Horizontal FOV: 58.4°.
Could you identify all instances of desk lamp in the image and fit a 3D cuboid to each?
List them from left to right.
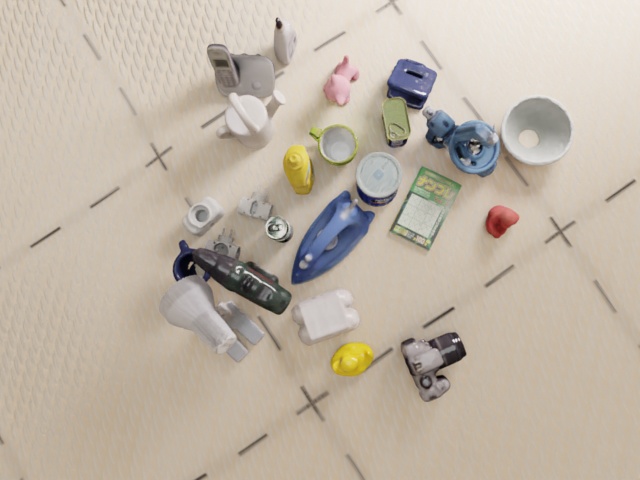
[{"bbox_3d":[-0.240,0.181,1.288,0.203,0.213,0.118,42,89,6],"label":"desk lamp"}]

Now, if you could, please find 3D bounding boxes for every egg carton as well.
[{"bbox_3d":[0.013,0.179,1.343,0.150,0.069,0.107,-21,84,2],"label":"egg carton"}]

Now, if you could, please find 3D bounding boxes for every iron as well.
[{"bbox_3d":[0.012,0.005,1.322,0.118,0.141,0.258,39,89,6],"label":"iron"}]

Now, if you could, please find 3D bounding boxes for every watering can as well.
[{"bbox_3d":[-0.164,-0.290,1.332,0.101,0.194,0.173,39,89,6],"label":"watering can"}]

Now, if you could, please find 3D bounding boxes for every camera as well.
[{"bbox_3d":[0.267,0.279,1.302,0.137,0.101,0.143,-24,84,2],"label":"camera"}]

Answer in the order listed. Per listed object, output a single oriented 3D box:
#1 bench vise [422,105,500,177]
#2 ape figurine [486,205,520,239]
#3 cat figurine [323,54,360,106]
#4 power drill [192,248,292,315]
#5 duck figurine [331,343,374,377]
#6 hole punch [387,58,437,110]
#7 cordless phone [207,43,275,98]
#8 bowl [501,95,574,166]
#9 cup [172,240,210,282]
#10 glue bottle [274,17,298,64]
[{"bbox_3d":[0.314,-0.225,1.281,0.207,0.220,0.121,22,87,6],"label":"bench vise"},{"bbox_3d":[0.424,-0.046,1.323,0.077,0.092,0.076,-10,84,3],"label":"ape figurine"},{"bbox_3d":[0.048,-0.378,1.364,0.067,0.118,0.128,17,87,6],"label":"cat figurine"},{"bbox_3d":[-0.165,0.091,1.293,0.229,0.208,0.076,29,88,6],"label":"power drill"},{"bbox_3d":[0.073,0.280,1.322,0.104,0.086,0.077,-23,84,2],"label":"duck figurine"},{"bbox_3d":[0.217,-0.381,1.366,0.108,0.091,0.101,22,87,6],"label":"hole punch"},{"bbox_3d":[-0.185,-0.406,1.348,0.147,0.185,0.094,-1,85,4],"label":"cordless phone"},{"bbox_3d":[0.500,-0.249,1.344,0.167,0.075,0.167,0,85,4],"label":"bowl"},{"bbox_3d":[-0.298,0.058,1.362,0.091,0.095,0.118,-24,84,2],"label":"cup"},{"bbox_3d":[-0.087,-0.483,1.354,0.037,0.173,0.078,19,87,6],"label":"glue bottle"}]
